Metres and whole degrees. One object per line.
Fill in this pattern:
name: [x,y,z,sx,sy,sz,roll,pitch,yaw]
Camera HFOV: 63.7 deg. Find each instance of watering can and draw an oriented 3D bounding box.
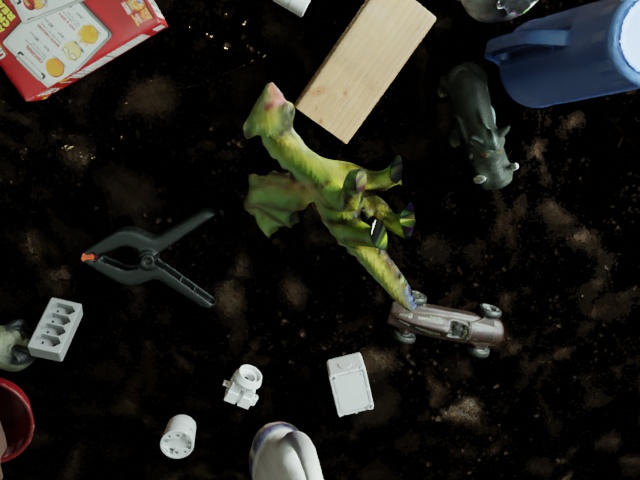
watering can: [-0.045,0.456,0.845,0.104,0.343,0.227,-4,17,-22]

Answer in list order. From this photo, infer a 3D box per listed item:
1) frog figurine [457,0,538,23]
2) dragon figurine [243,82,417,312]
frog figurine: [0.240,-0.391,0.722,0.136,0.161,0.122,-41,-21,15]
dragon figurine: [0.002,-0.038,0.763,0.243,0.401,0.125,7,43,29]
